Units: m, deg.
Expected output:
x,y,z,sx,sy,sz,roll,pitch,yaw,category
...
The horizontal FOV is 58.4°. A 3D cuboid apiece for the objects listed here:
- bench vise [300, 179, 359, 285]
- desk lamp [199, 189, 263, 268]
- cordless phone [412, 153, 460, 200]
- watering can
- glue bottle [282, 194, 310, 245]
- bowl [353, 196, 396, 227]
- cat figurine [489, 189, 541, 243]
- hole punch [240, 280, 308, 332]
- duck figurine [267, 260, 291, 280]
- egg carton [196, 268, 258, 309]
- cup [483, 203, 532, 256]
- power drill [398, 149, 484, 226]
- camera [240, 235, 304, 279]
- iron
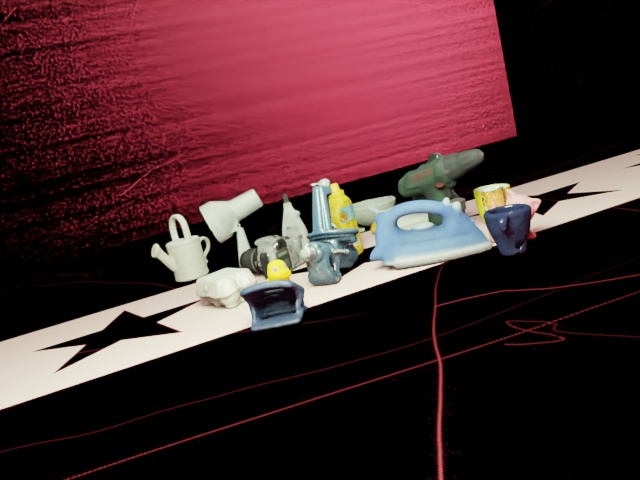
x,y,z,sx,sy,sz,roll,pitch,yaw,category
0.020,-0.022,1.277,0.121,0.220,0.207,-12,10,11,bench vise
-0.227,-0.030,1.670,0.203,0.214,0.118,-15,10,-7,desk lamp
0.348,-0.176,1.775,0.094,0.185,0.147,-22,13,-39,cordless phone
-0.406,0.021,1.686,0.100,0.194,0.173,-8,12,30,watering can
-0.086,-0.057,1.742,0.078,0.173,0.037,-11,11,14,glue bottle
0.167,-0.086,1.841,0.167,0.075,0.167,-13,10,3,bowl
0.411,-0.054,1.219,0.067,0.118,0.127,-18,11,-21,cat figurine
-0.086,0.110,1.063,0.108,0.091,0.101,-12,10,10,hole punch
-0.088,0.084,1.224,0.078,0.086,0.104,-20,12,-30,duck figurine
-0.215,0.109,1.305,0.107,0.069,0.149,-22,13,-39,egg carton
0.370,-0.014,1.119,0.091,0.095,0.118,-9,11,26,cup
0.296,-0.097,1.347,0.228,0.208,0.076,-5,14,42,power drill
-0.134,0.038,1.496,0.136,0.101,0.143,-7,12,35,camera
0.231,-0.027,1.243,0.257,0.141,0.119,-11,11,15,iron
